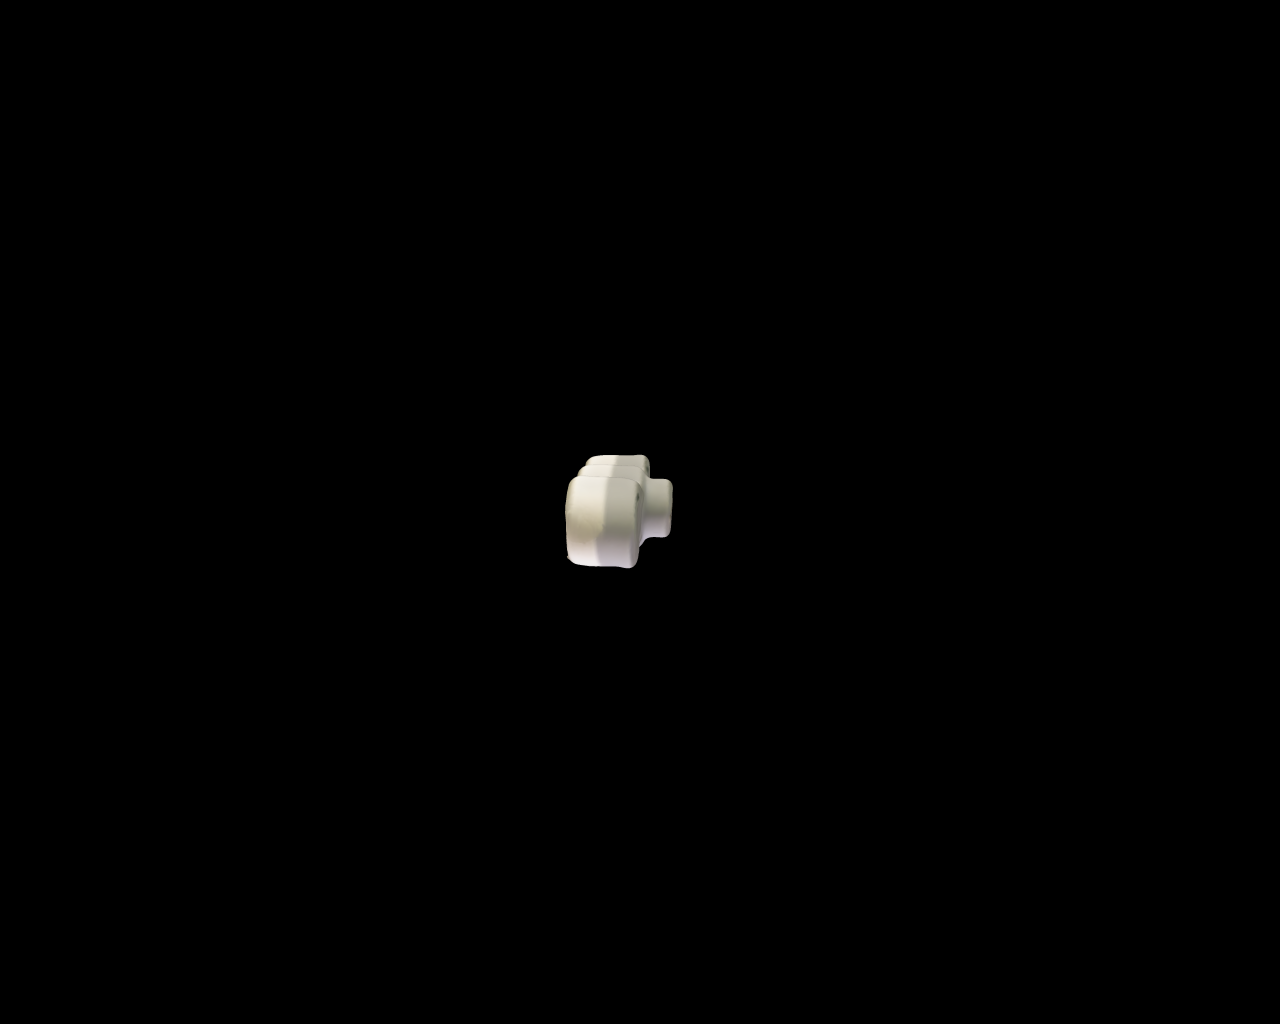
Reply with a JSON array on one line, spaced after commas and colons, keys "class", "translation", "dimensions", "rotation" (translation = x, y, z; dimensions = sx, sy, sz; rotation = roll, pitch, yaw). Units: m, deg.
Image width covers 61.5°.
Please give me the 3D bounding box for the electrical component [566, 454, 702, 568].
[{"class": "electrical component", "translation": [0.001, -0.003, 0.650], "dimensions": [0.074, 0.052, 0.138], "rotation": [1, 11, 4]}]
